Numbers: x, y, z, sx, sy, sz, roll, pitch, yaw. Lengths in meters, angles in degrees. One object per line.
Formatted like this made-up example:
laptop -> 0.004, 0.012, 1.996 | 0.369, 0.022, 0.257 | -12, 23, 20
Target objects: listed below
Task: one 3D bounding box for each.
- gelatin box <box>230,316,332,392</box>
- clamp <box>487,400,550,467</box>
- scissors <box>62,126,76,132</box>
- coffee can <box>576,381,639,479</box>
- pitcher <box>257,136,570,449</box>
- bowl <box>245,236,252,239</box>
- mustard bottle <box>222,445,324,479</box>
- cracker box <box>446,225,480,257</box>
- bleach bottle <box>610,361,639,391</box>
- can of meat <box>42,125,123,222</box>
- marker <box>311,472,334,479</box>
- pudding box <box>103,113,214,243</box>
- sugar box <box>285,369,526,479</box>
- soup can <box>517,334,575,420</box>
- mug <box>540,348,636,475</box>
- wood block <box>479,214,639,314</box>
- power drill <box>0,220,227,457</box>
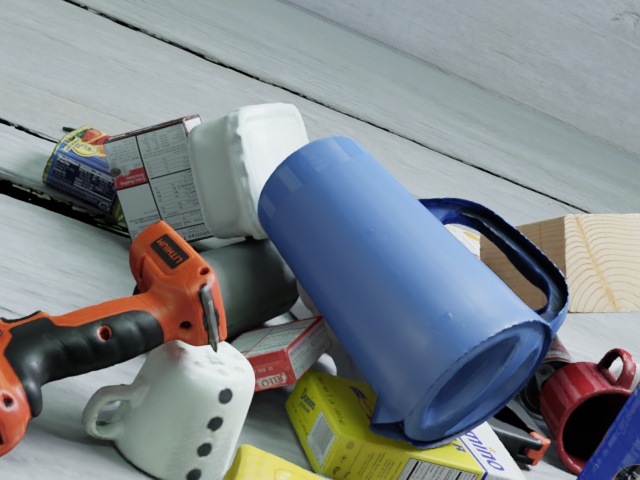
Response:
gelatin box -> -0.040, 0.092, 0.830 | 0.073, 0.030, 0.089 | -14, 10, 22
clamp -> 0.122, 0.146, 0.960 | 0.172, 0.039, 0.120 | 35, 32, 30
scissors -> -0.181, -0.102, 1.199 | 0.201, 0.016, 0.096 | 18, -14, -26
coffee can -> 0.277, 0.190, 0.878 | 0.102, 0.140, 0.103 | 24, 19, -9
pitcher -> 0.064, 0.026, 0.830 | 0.148, 0.145, 0.243 | 3, 39, -47
bowl -> -0.007, 0.001, 1.093 | 0.162, 0.055, 0.162 | -1, 11, 0
mustard bottle -> 0.026, 0.196, 0.657 | 0.191, 0.058, 0.096 | 25, 15, -5
cracker box -> 0.138, 0.033, 1.233 | 0.213, 0.072, 0.164 | 22, 18, -16
bleach bottle -> 0.341, 0.160, 1.091 | 0.102, 0.068, 0.251 | 23, -2, -9
can of meat -> -0.216, -0.069, 1.058 | 0.084, 0.057, 0.102 | 24, 19, 1
marker -> 0.024, 0.183, 0.751 | 0.121, 0.020, 0.020 | 21, 19, -15
pudding box -> -0.139, -0.050, 0.974 | 0.090, 0.113, 0.039 | -12, 12, 19
sugar box -> 0.068, 0.159, 0.835 | 0.176, 0.048, 0.093 | 16, 21, -26
soup can -> 0.223, 0.129, 1.090 | 0.068, 0.068, 0.102 | 22, 18, -13
mug -> 0.260, 0.155, 1.001 | 0.093, 0.117, 0.081 | 18, 15, -10
wood block -> 0.238, 0.028, 1.059 | 0.090, 0.091, 0.206 | 0, -4, -13
power drill -> -0.168, 0.050, 0.681 | 0.187, 0.057, 0.185 | -23, 35, -22
